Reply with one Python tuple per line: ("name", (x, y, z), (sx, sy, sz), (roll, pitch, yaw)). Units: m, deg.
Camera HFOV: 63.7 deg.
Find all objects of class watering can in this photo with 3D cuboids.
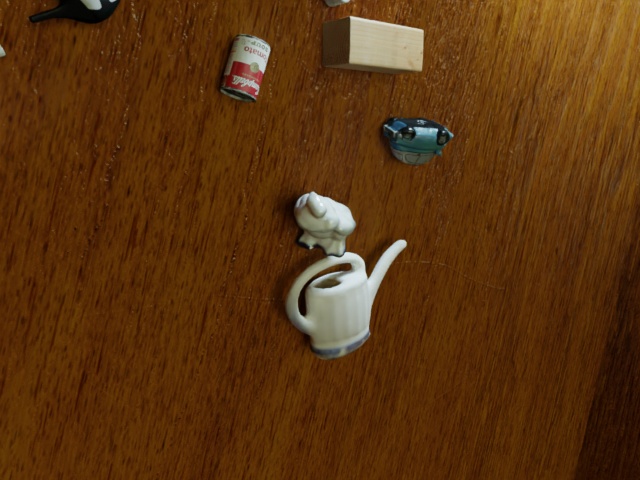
("watering can", (0.074, 0.129, 1.146), (0.350, 0.104, 0.221), (-16, 109, -34))

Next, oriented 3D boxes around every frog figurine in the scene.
("frog figurine", (0.003, -0.052, 1.024), (0.124, 0.139, 0.155), (-37, 142, -20))
